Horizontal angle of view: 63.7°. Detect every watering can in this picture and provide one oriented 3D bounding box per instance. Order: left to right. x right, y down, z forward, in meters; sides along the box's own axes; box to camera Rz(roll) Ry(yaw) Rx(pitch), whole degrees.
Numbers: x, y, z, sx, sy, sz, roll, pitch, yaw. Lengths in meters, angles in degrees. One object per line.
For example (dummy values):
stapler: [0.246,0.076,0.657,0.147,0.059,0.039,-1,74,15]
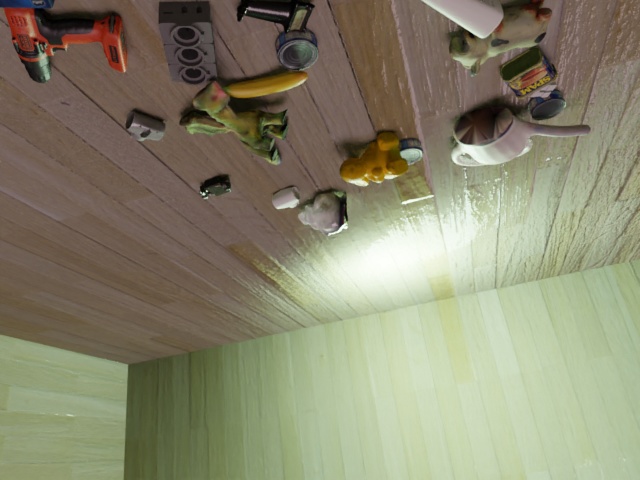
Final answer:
watering can: [0.497,-0.275,1.342,0.345,0.106,0.222,-15,156,34]

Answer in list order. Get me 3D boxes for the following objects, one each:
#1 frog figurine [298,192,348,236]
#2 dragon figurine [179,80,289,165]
frog figurine: [0.005,-0.082,1.623,0.159,0.125,0.134,-3,123,9]
dragon figurine: [-0.204,-0.259,1.211,0.243,0.123,0.406,14,169,-3]
